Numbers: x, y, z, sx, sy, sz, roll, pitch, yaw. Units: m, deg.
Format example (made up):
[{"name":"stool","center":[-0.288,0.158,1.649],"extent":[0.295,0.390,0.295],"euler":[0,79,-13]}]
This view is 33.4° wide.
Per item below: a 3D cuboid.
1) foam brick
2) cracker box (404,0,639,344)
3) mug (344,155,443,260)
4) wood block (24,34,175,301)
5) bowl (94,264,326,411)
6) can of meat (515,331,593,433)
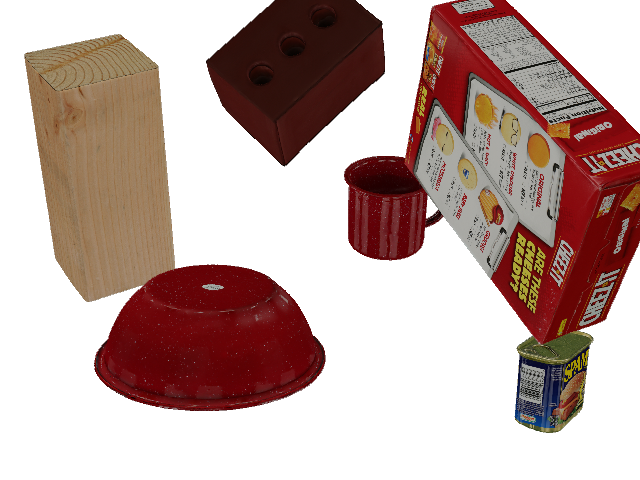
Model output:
[{"name":"foam brick","center":[-0.012,-0.089,0.553],"extent":[0.053,0.078,0.051],"euler":[43,-10,17]},{"name":"cracker box","center":[0.151,-0.057,0.801],"extent":[0.072,0.164,0.214],"euler":[-17,51,-21]},{"name":"mug","center":[0.081,-0.035,1.124],"extent":[0.117,0.081,0.093],"euler":[-11,32,-18]},{"name":"wood block","center":[-0.192,-0.063,0.941],"extent":[0.090,0.206,0.090],"euler":[-18,36,-25]},{"name":"bowl","center":[-0.076,0.057,0.739],"extent":[0.162,0.055,0.162],"euler":[1,18,-1]},{"name":"can of meat","center":[0.248,0.148,1.140],"extent":[0.058,0.084,0.101],"euler":[12,18,32]}]
